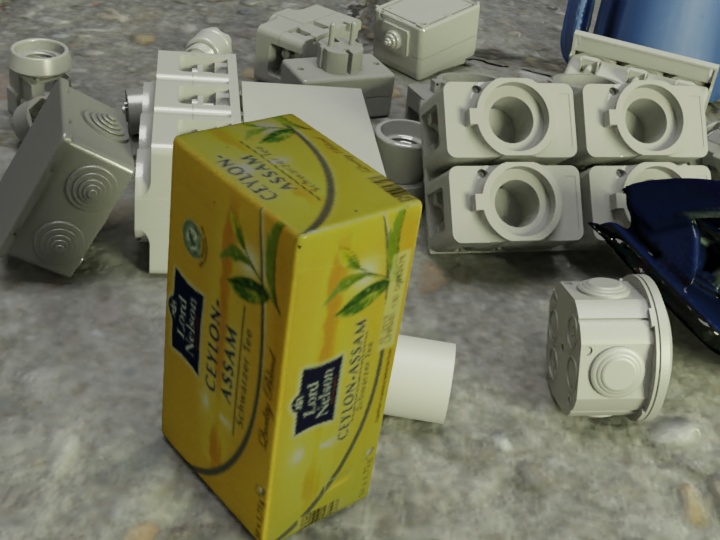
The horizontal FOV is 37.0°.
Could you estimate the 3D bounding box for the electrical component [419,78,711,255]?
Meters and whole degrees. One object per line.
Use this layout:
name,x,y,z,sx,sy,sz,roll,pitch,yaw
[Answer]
electrical component,0.140,-0.068,0.721,0.186,0.105,0.060,-2,-6,-15

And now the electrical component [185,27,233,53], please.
electrical component,-0.134,-0.182,0.918,0.035,0.035,0.061,15,36,11

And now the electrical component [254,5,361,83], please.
electrical component,-0.049,-0.194,0.940,0.056,0.050,0.089,25,36,25

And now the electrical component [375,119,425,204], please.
electrical component,0.029,-0.073,0.764,0.045,0.055,0.045,6,33,-4

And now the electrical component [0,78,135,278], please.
electrical component,-0.179,-0.055,0.653,0.048,0.099,0.099,25,22,-29

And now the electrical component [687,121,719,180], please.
electrical component,0.290,-0.089,0.849,0.048,0.066,0.055,-41,39,-7

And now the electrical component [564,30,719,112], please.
electrical component,0.234,-0.150,0.919,0.121,0.078,0.063,18,56,15

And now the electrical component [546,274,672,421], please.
electrical component,0.135,0.042,0.587,0.051,0.080,0.080,0,33,-5

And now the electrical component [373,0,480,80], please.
electrical component,0.056,-0.215,0.992,0.096,0.061,0.062,-31,49,-34

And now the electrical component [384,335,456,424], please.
electrical component,0.008,0.054,0.573,0.081,0.043,0.043,9,33,2

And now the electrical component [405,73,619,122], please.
electrical component,0.137,-0.108,0.821,0.186,0.060,0.105,-2,25,-15

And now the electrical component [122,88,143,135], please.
electrical component,-0.147,-0.122,0.817,0.065,0.044,0.044,-6,35,-13

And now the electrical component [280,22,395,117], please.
electrical component,-0.017,-0.166,0.880,0.083,0.075,0.047,-9,36,-25

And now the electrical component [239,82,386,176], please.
electrical component,-0.037,-0.067,0.735,0.089,0.061,0.150,2,33,-9

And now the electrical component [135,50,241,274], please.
electrical component,-0.112,-0.073,0.702,0.062,0.089,0.150,2,33,-10

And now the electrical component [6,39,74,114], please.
electrical component,-0.240,-0.141,0.810,0.048,0.055,0.066,-19,41,-35
